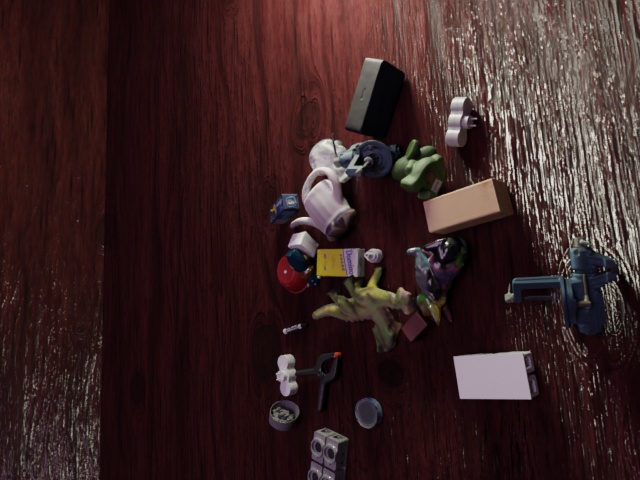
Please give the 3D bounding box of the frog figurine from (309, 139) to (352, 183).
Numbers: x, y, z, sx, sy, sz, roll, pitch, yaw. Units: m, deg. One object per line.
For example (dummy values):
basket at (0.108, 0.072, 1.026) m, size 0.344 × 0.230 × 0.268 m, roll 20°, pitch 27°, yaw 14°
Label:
frog figurine at (0.036, -0.255, 1.719) m, size 0.136 × 0.121 × 0.163 m, roll -29°, pitch 53°, yaw 17°

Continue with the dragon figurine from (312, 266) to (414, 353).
dragon figurine at (0.140, 0.236, 1.581) m, size 0.402 × 0.123 × 0.246 m, roll -46°, pitch 64°, yaw 41°

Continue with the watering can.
watering can at (0.005, -0.087, 1.737) m, size 0.227 × 0.105 × 0.340 m, roll 54°, pitch 142°, yaw 22°
